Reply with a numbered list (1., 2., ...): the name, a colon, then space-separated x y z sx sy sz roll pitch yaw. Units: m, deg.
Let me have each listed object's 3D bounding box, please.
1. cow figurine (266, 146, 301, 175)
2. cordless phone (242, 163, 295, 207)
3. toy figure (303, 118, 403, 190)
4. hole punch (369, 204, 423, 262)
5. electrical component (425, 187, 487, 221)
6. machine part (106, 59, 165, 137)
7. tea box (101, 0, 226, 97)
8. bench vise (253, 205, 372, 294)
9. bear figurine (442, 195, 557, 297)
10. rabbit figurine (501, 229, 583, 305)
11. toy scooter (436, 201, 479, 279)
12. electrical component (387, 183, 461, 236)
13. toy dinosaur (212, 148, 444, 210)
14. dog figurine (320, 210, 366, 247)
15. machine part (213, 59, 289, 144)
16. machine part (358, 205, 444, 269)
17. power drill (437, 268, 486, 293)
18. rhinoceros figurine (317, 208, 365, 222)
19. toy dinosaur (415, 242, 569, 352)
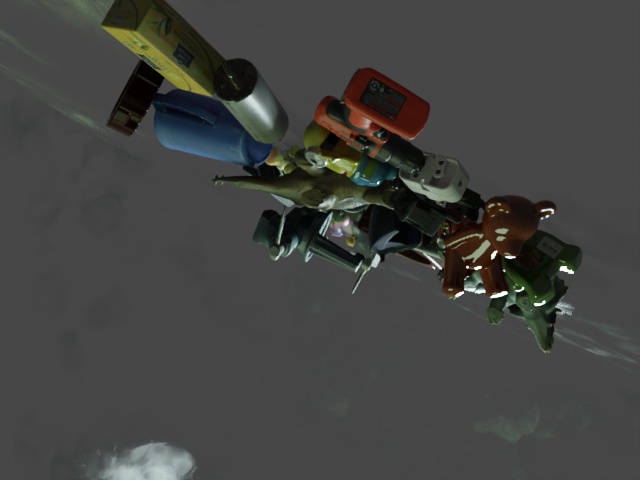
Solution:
1. cow figurine: -0.042 -0.165 1.218 0.168 0.068 0.098 26 180 22
2. cordless phone: -0.140 -0.166 1.348 0.184 0.088 0.146 28 177 30
3. toy figure: 0.057 -0.142 0.890 0.180 0.089 0.082 19 162 -9
4. hole punch: 0.148 -0.036 1.143 0.116 0.142 0.092 -19 146 36
5. electrical component: 0.229 -0.068 0.897 0.102 0.045 0.078 25 -171 -11
6. machine part: -0.359 -0.285 1.059 0.056 0.179 0.179 29 174 -25
7. tea box: -0.235 -0.300 0.832 0.098 0.068 0.169 22 173 37
8. bench vise: -0.007 0.006 1.104 0.241 0.128 0.223 28 -165 6
9. bear figurine: 0.277 0.011 0.843 0.120 0.132 0.196 4 164 -14
10. rabbit figurine: 0.376 0.052 0.982 0.159 0.121 0.170 30 174 29
11. toy scooter: 0.269 0.011 1.028 0.075 0.135 0.183 23 172 43
12. electrical component: 0.183 -0.046 0.930 0.119 0.047 0.075 23 -157 -30
13. toy dinosaur: 0.003 -0.104 1.047 0.472 0.105 0.198 8 177 5
14. dog figurine: 0.065 -0.067 1.411 0.192 0.108 0.219 27 172 23
15. machine part: -0.112 -0.227 0.899 0.079 0.079 0.243 25 175 19
16. machine part: 0.212 -0.014 1.321 0.201 0.087 0.201 23 175 37
17. power drill: 0.377 0.092 1.333 0.232 0.086 0.207 6 172 -5
18. rhinoceros figurine: 0.020 -0.105 1.279 0.190 0.112 0.073 38 149 16
19. toy dinosaur: 0.369 0.070 1.172 0.405 0.131 0.192 40 -146 16
